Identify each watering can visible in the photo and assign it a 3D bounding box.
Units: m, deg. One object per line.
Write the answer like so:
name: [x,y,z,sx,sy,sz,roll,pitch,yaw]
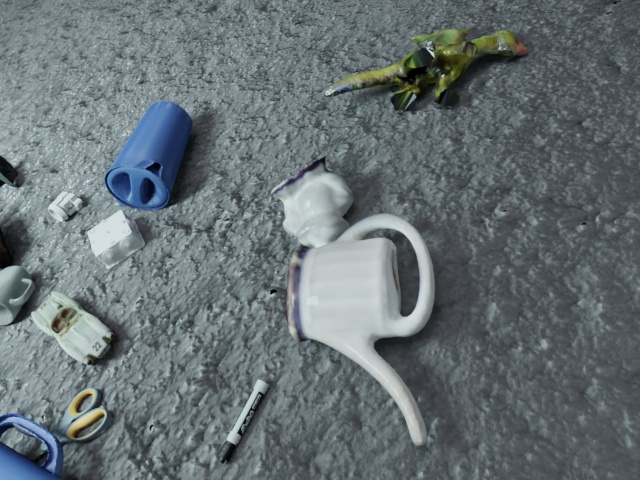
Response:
watering can: [0.054,0.109,0.743,0.224,0.102,0.356,-7,53,18]

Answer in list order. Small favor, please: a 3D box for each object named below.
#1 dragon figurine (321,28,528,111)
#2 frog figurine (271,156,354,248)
dragon figurine: [0.222,-0.382,1.094,0.410,0.119,0.248,1,37,20]
frog figurine: [0.003,-0.046,0.907,0.138,0.121,0.160,-29,84,-13]
